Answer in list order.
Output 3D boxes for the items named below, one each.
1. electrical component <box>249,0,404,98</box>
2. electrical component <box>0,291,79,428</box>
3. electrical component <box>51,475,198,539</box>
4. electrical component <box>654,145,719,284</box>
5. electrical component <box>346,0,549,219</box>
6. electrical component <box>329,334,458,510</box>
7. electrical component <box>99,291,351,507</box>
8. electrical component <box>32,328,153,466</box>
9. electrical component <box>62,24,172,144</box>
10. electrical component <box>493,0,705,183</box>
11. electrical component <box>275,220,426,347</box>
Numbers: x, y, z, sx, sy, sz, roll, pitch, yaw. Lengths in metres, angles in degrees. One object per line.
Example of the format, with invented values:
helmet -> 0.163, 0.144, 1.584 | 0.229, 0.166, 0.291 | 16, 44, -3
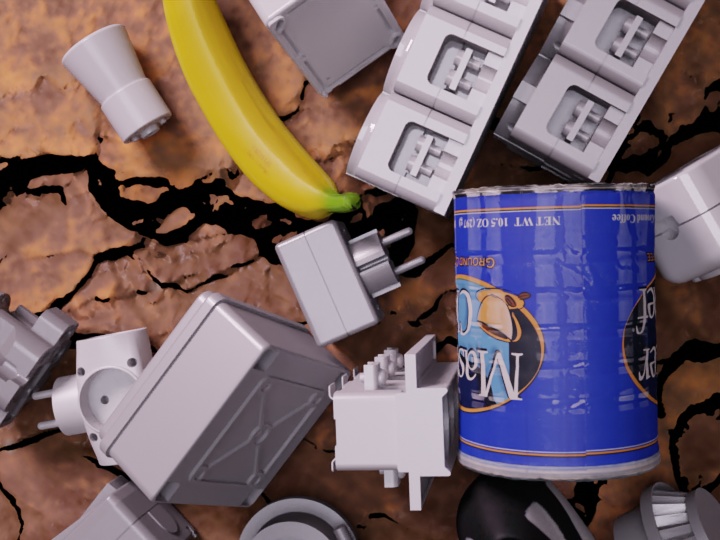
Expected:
electrical component -> -0.022, -0.152, 0.622 | 0.062, 0.096, 0.061 | -34, 60, 6
electrical component -> -0.220, 0.048, 0.660 | 0.057, 0.058, 0.078 | 36, 95, 2
electrical component -> -0.159, 0.177, 0.654 | 0.096, 0.062, 0.061 | -44, 87, 6
electrical component -> 0.198, -0.033, 0.594 | 0.095, 0.054, 0.059 | -28, 88, -38
electrical component -> 0.052, -0.110, 0.610 | 0.062, 0.089, 0.150 | 25, 94, 5
electrical component -> 0.023, 0.081, 0.602 | 0.063, 0.121, 0.078 | -2, 91, 9
electrical component -> -0.075, 0.077, 0.615 | 0.056, 0.109, 0.108 | 40, 96, 28
electrical component -> -0.163, 0.080, 0.661 | 0.079, 0.044, 0.077 | -11, 90, 6
electrical component -> -0.145, -0.111, 0.657 | 0.044, 0.044, 0.065 | -33, 93, 6
electrical component -> 0.139, -0.126, 0.600 | 0.062, 0.089, 0.150 | 30, 94, 5
electrical component -> 0.000, 0.000, 0.639 | 0.077, 0.047, 0.065 | -24, 89, 6
